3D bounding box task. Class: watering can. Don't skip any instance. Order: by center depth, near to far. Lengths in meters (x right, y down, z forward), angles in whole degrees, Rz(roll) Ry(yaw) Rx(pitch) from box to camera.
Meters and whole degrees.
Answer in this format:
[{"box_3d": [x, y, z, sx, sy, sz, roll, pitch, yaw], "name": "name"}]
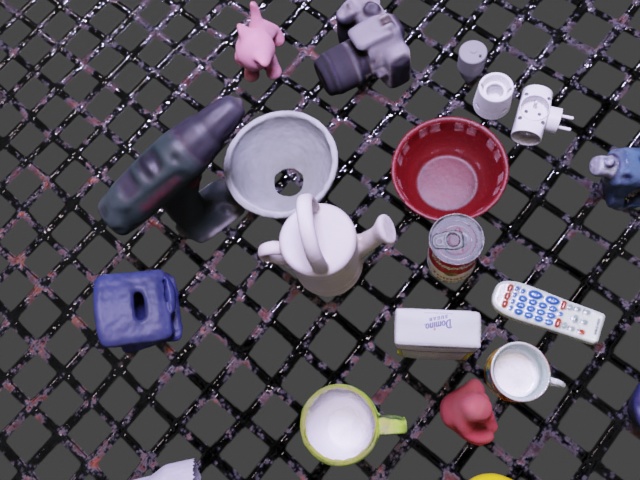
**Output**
[{"box_3d": [0.006, 0.001, 0.739, 0.173, 0.194, 0.101, -29, 70, -2], "name": "watering can"}]

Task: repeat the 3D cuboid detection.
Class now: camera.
[{"box_3d": [0.054, -0.295, 0.877, 0.137, 0.101, 0.143, -27, 71, -1], "name": "camera"}]

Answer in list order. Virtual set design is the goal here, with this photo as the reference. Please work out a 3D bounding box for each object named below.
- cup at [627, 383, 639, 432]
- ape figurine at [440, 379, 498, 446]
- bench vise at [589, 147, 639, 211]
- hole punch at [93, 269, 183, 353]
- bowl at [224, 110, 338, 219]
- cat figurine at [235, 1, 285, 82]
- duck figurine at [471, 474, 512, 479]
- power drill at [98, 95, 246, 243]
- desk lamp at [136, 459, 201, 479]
[{"box_3d": [0.401, 0.188, 0.675, 0.091, 0.095, 0.118, -3, 72, 7], "name": "cup"}, {"box_3d": [0.187, 0.209, 0.700, 0.076, 0.092, 0.078, 11, 74, 12], "name": "ape figurine"}, {"box_3d": [0.453, -0.097, 0.693, 0.207, 0.220, 0.121, -21, 70, 1], "name": "bench vise"}, {"box_3d": [-0.253, 0.095, 0.800, 0.101, 0.091, 0.108, -15, 71, 3], "name": "hole punch"}, {"box_3d": [-0.052, -0.101, 0.843, 0.167, 0.075, 0.167, -2, 72, 7], "name": "bowl"}, {"box_3d": [-0.099, -0.309, 0.894, 0.067, 0.118, 0.128, -3, 72, 7], "name": "cat figurine"}, {"box_3d": [0.203, 0.316, 0.666, 0.104, 0.086, 0.077, -8, 71, 6], "name": "duck figurine"}, {"box_3d": [-0.176, -0.079, 0.783, 0.230, 0.208, 0.075, -38, 71, -5], "name": "power drill"}, {"box_3d": [-0.202, 0.327, 0.653, 0.203, 0.214, 0.118, -15, 71, 3], "name": "desk lamp"}]
